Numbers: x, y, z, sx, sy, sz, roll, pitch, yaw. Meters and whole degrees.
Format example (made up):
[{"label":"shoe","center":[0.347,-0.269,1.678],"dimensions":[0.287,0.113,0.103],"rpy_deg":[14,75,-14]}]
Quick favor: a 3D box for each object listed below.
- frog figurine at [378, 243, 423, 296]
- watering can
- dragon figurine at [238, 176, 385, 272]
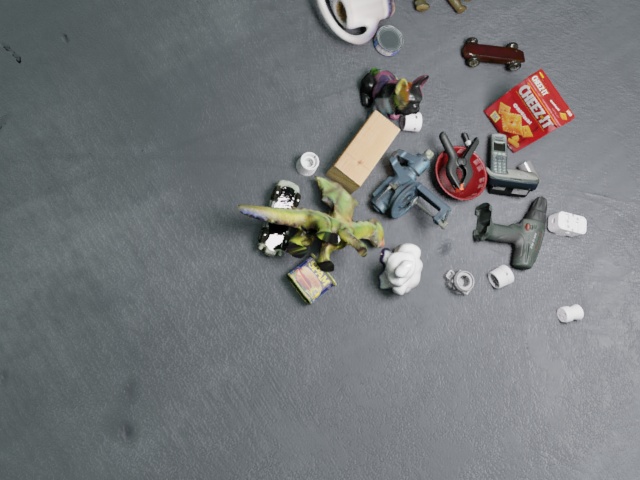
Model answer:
[{"label":"frog figurine","center":[0.217,0.070,1.311],"dimensions":[0.122,0.158,0.139],"rpy_deg":[31,72,-8]},{"label":"watering can","center":[0.082,-0.732,1.495],"dimensions":[0.226,0.103,0.349],"rpy_deg":[-22,84,-19]},{"label":"dragon figurine","center":[0.004,-0.066,1.303],"dimensions":[0.408,0.120,0.249],"rpy_deg":[29,41,-17]}]
